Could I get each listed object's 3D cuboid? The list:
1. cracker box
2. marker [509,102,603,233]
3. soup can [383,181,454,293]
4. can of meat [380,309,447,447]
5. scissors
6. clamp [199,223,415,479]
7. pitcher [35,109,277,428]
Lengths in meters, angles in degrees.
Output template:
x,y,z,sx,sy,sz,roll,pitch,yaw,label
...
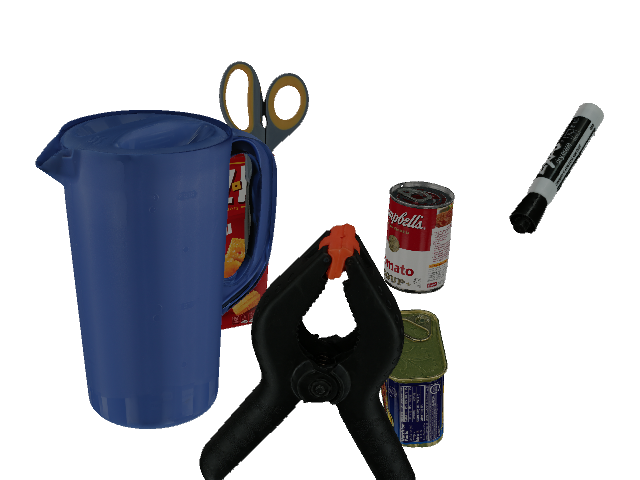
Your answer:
x,y,z,sx,sy,sz,roll,pitch,yaw,label
-0.141,0.001,1.218,0.163,0.214,0.072,-8,24,-29,cracker box
0.161,-0.049,0.729,0.020,0.020,0.121,0,44,47,marker
0.103,-0.003,1.129,0.068,0.102,0.068,2,25,-1,soup can
0.083,0.127,0.978,0.057,0.084,0.102,-3,32,0,can of meat
-0.046,-0.075,1.028,0.096,0.202,0.016,-14,6,-15,scissors
-0.009,0.073,0.566,0.120,0.171,0.039,-3,25,-2,clamp
-0.126,0.021,0.858,0.149,0.243,0.144,9,22,18,pitcher
